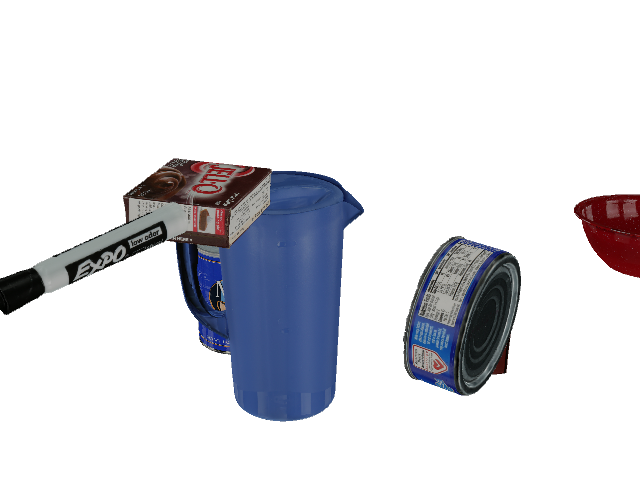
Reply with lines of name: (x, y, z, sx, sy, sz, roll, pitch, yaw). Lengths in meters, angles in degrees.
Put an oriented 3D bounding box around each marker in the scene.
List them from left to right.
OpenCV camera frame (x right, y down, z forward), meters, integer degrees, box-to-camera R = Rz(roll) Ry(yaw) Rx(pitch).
marker: (-0.126, 0.009, 0.582, 0.120, 0.020, 0.020, -27, 16, -33)

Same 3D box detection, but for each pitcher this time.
pitcher: (-0.050, 0.057, 1.095, 0.144, 0.243, 0.149, -20, 28, -40)

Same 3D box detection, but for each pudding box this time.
pudding box: (-0.098, -0.033, 0.873, 0.090, 0.039, 0.113, 6, 23, 13)

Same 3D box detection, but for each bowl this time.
bowl: (0.331, -0.001, 1.055, 0.162, 0.055, 0.162, 1, 17, 0)

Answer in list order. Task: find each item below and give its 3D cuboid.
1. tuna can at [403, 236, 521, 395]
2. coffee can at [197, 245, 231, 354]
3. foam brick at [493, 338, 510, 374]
tuna can: (0.081, 0.043, 0.601, 0.034, 0.086, 0.086, 18, 8, 27)
coffee can: (-0.107, 0.058, 1.351, 0.103, 0.140, 0.103, -1, 24, 0)
foam brick: (0.130, 0.071, 0.917, 0.051, 0.078, 0.053, -3, 19, -20)
